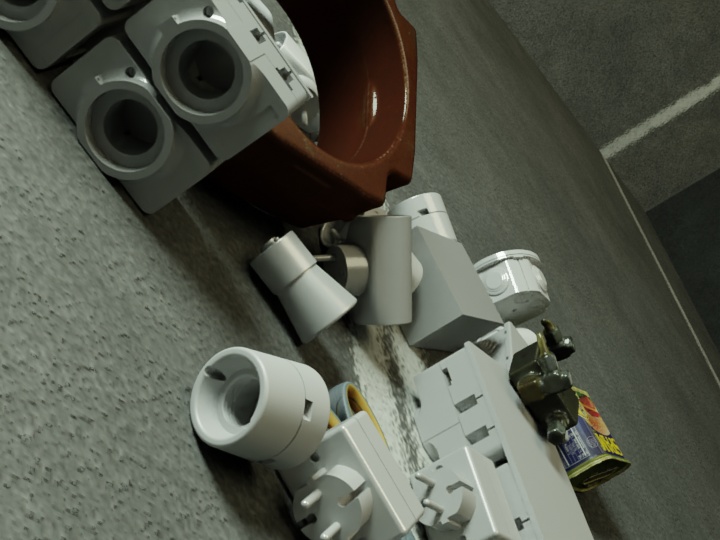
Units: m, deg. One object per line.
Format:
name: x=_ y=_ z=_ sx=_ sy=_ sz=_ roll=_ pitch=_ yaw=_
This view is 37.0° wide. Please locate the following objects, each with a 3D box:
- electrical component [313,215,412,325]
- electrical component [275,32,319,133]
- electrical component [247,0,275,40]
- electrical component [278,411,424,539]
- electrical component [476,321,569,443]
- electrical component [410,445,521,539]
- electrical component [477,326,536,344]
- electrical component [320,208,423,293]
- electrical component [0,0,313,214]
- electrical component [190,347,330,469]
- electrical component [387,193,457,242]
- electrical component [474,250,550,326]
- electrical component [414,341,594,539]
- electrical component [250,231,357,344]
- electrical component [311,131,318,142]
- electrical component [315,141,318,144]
electrical component: x=0.000 y=0.000 z=0.764 sx=0.079 sy=0.043 sz=0.077 roll=-3 pitch=95 yaw=-29
electrical component: x=-0.053 y=-0.145 z=0.883 sx=0.077 sy=0.044 sz=0.079 roll=46 pitch=22 yaw=-32
electrical component: x=-0.109 y=-0.195 z=0.806 sx=0.095 sy=0.054 sz=0.059 roll=44 pitch=23 yaw=-35
electrical component: x=-0.011 y=0.119 z=0.560 sx=0.065 sy=0.047 sz=0.077 roll=59 pitch=19 yaw=5
electrical component: x=0.137 y=0.108 z=0.948 sx=0.099 sy=0.048 sz=0.099 roll=52 pitch=19 yaw=-17
electrical component: x=0.058 y=0.149 z=0.686 sx=0.077 sy=0.047 sz=0.065 roll=37 pitch=28 yaw=-47
electrical component: x=0.139 y=0.073 z=1.024 sx=0.065 sy=0.044 sz=0.044 roll=17 pitch=43 yaw=-56
electrical component: x=0.008 y=-0.024 z=0.842 sx=0.077 sy=0.044 sz=0.079 roll=44 pitch=22 yaw=-33
electrical component: x=-0.127 y=-0.137 z=0.586 sx=0.186 sy=0.105 sz=0.060 roll=54 pitch=19 yaw=-10
electrical component: x=-0.051 y=0.068 z=0.534 sx=0.047 sy=0.055 sz=0.055 roll=28 pitch=34 yaw=-50
electrical component: x=0.056 y=-0.036 z=0.969 sx=0.055 sy=0.055 sz=0.047 roll=16 pitch=48 yaw=-63
electrical component: x=0.146 y=0.019 z=1.067 sx=0.080 sy=0.080 sz=0.051 roll=32 pitch=36 yaw=-52
electrical component: x=0.106 y=0.158 z=0.772 sx=0.105 sy=0.060 sz=0.186 roll=37 pitch=28 yaw=-47
electrical component: x=-0.039 y=0.008 z=0.681 sx=0.065 sy=0.044 sz=0.044 roll=52 pitch=19 yaw=-2
electrical component: x=-0.003 y=-0.107 z=0.928 sx=0.057 sy=0.058 sz=0.078 roll=42 pitch=24 yaw=-31
electrical component: x=-0.019 y=-0.081 z=0.848 sx=0.066 sy=0.055 sz=0.048 roll=62 pitch=19 yaw=12
